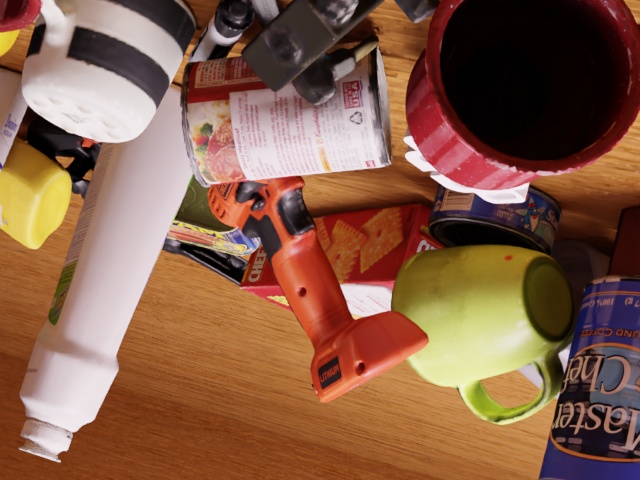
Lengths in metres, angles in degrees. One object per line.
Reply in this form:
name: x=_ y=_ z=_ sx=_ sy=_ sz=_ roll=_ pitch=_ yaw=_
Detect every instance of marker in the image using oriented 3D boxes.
marker: x=-0.054 y=-0.108 z=0.574 sx=0.020 sy=0.020 sz=0.121 roll=21 pitch=172 yaw=-12

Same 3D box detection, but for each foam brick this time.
foam brick: x=0.226 y=0.016 z=0.664 sx=0.078 sy=0.053 sz=0.051 roll=26 pitch=162 yaw=-29

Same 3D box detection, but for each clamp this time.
clamp: x=-0.129 y=-0.002 z=0.998 sx=0.171 sy=0.039 sz=0.120 roll=19 pitch=153 yaw=16
clamp: x=-0.193 y=-0.052 z=0.881 sx=0.164 sy=0.036 sz=0.210 roll=35 pitch=155 yaw=-17

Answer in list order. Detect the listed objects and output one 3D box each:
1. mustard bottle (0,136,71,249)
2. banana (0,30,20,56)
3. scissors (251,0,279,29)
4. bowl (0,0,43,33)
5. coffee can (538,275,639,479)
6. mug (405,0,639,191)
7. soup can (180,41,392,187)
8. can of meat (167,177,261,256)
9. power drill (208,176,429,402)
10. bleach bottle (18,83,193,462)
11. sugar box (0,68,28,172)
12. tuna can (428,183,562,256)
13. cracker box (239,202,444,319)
mustard bottle: x=-0.289 y=-0.074 z=0.843 sx=0.191 sy=0.058 sz=0.096 roll=34 pitch=151 yaw=4
banana: x=-0.229 y=-0.138 z=0.669 sx=0.069 sy=0.037 sz=0.198 roll=45 pitch=153 yaw=-21
scissors: x=-0.017 y=-0.131 z=0.497 sx=0.096 sy=0.016 sz=0.201 roll=10 pitch=162 yaw=26
bowl: x=-0.201 y=-0.164 z=0.507 sx=0.162 sy=0.055 sz=0.162 roll=16 pitch=164 yaw=5
coffee can: x=0.193 y=0.105 z=0.639 sx=0.103 sy=0.140 sz=0.103 roll=17 pitch=164 yaw=5
mug: x=0.095 y=-0.071 z=0.472 sx=0.117 sy=0.093 sz=0.081 roll=-20 pitch=176 yaw=-8
soup can: x=-0.016 y=-0.067 z=0.567 sx=0.102 sy=0.068 sz=0.068 roll=-6 pitch=160 yaw=8
can of meat: x=-0.095 y=-0.029 z=0.847 sx=0.102 sy=0.057 sz=0.084 roll=15 pitch=167 yaw=11
power drill: x=-0.004 y=0.001 z=0.676 sx=0.057 sy=0.188 sz=0.185 roll=-23 pitch=169 yaw=-20
bleach bottle: x=-0.142 y=0.021 z=0.708 sx=0.068 sy=0.250 sz=0.103 roll=22 pitch=163 yaw=-15
sugar box: x=-0.282 y=-0.048 z=0.762 sx=0.093 sy=0.176 sz=0.048 roll=18 pitch=162 yaw=0
tuna can: x=0.117 y=-0.012 z=0.720 sx=0.086 sy=0.033 sz=0.086 roll=16 pitch=164 yaw=5
cracker box: x=0.062 y=0.037 z=0.877 sx=0.164 sy=0.072 sz=0.214 roll=28 pitch=162 yaw=-31
